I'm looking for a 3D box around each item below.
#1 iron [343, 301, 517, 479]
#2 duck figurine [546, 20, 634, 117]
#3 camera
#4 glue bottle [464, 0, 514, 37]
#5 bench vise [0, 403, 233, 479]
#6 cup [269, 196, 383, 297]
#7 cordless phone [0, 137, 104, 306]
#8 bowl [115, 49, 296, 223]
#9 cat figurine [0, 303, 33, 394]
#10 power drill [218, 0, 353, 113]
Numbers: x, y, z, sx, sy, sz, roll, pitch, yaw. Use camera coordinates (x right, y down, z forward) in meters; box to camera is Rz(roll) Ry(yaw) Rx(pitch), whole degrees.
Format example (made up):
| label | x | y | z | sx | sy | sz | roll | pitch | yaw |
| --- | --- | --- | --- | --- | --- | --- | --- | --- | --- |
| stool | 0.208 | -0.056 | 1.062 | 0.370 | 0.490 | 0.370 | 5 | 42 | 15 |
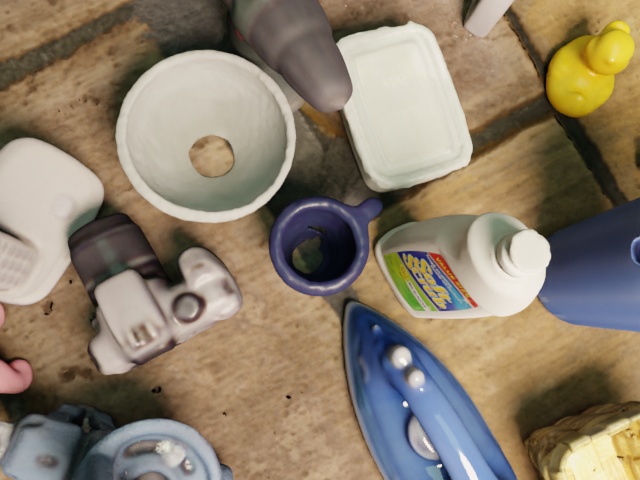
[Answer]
| label | x | y | z | sx | sy | sz | roll | pitch | yaw |
| --- | --- | --- | --- | --- | --- | --- | --- | --- | --- |
| iron | 0.100 | 0.168 | 0.522 | 0.119 | 0.141 | 0.258 | -30 | 87 | -10 |
| duck figurine | 0.300 | -0.190 | 0.623 | 0.077 | 0.086 | 0.105 | 30 | 80 | -2 |
| camera | -0.161 | 0.037 | 0.528 | 0.143 | 0.100 | 0.137 | -29 | 87 | -10 |
| glue bottle | 0.200 | -0.278 | 0.579 | 0.037 | 0.173 | 0.078 | 27 | 80 | -2 |
| bench vise | -0.174 | 0.203 | 0.444 | 0.207 | 0.219 | 0.121 | 3 | 82 | -6 |
| cup | 0.005 | 0.002 | 0.557 | 0.118 | 0.095 | 0.092 | -37 | 88 | -10 |
| cordless phone | -0.268 | -0.023 | 0.480 | 0.094 | 0.185 | 0.148 | 25 | 80 | -3 |
| bowl | -0.108 | -0.094 | 0.566 | 0.167 | 0.074 | 0.167 | 1 | 82 | -7 |
| cat figurine | -0.320 | 0.089 | 0.493 | 0.067 | 0.117 | 0.128 | -28 | 86 | -10 |
| power drill | -0.049 | -0.186 | 0.518 | 0.076 | 0.208 | 0.229 | -30 | 87 | -10 |
